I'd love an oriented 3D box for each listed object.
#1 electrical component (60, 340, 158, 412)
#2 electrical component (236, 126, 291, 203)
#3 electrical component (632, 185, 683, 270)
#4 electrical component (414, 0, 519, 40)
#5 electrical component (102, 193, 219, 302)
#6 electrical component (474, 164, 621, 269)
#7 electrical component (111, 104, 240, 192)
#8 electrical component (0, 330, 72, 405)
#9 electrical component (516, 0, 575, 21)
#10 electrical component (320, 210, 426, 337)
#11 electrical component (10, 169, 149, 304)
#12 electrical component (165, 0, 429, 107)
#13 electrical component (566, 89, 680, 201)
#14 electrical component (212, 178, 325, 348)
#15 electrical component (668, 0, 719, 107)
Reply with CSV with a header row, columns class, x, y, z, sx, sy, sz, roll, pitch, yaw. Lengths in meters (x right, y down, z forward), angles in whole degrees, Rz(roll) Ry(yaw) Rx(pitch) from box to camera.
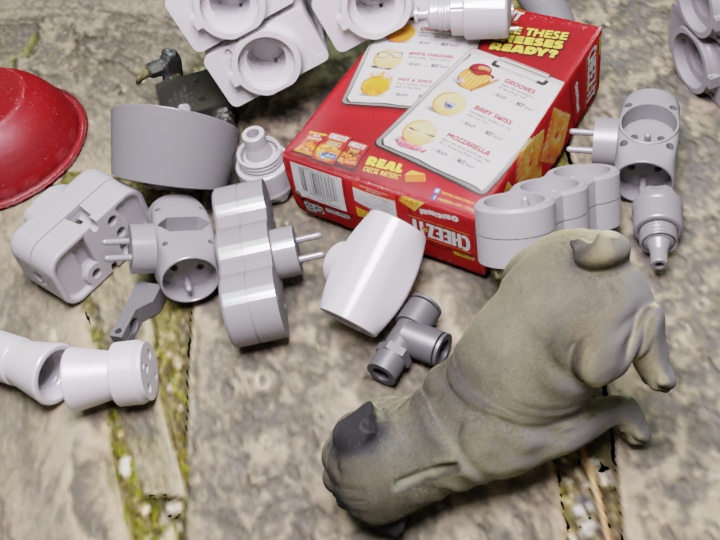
class,x,y,z,sx,sy,sz,roll,pitch,yaw
electrical component,-0.170,0.072,0.733,0.055,0.045,0.045,-7,50,6
electrical component,-0.075,-0.083,0.830,0.043,0.062,0.043,-6,50,7
electrical component,0.206,-0.027,0.744,0.035,0.035,0.061,1,53,12
electrical component,0.080,-0.194,0.812,0.078,0.040,0.040,0,51,11
electrical component,-0.148,-0.016,0.790,0.079,0.043,0.077,-3,41,-18
electrical component,0.130,-0.022,0.731,0.052,0.073,0.138,9,22,40
electrical component,-0.144,-0.094,0.829,0.099,0.064,0.099,8,9,-1
electrical component,-0.237,0.066,0.756,0.065,0.044,0.044,13,55,27
electrical component,0.160,-0.218,0.908,0.044,0.044,0.065,-12,54,2
electrical component,0.000,0.000,0.753,0.079,0.043,0.077,15,75,58
electrical component,-0.214,-0.029,0.820,0.059,0.053,0.095,27,60,29
electrical component,-0.045,-0.217,0.839,0.186,0.105,0.060,-25,34,12
electrical component,0.194,-0.094,0.794,0.079,0.044,0.077,6,52,14
electrical component,-0.062,-0.011,0.774,0.074,0.052,0.138,-12,49,2
electrical component,0.294,-0.156,0.785,0.060,0.105,0.186,-20,50,-5
